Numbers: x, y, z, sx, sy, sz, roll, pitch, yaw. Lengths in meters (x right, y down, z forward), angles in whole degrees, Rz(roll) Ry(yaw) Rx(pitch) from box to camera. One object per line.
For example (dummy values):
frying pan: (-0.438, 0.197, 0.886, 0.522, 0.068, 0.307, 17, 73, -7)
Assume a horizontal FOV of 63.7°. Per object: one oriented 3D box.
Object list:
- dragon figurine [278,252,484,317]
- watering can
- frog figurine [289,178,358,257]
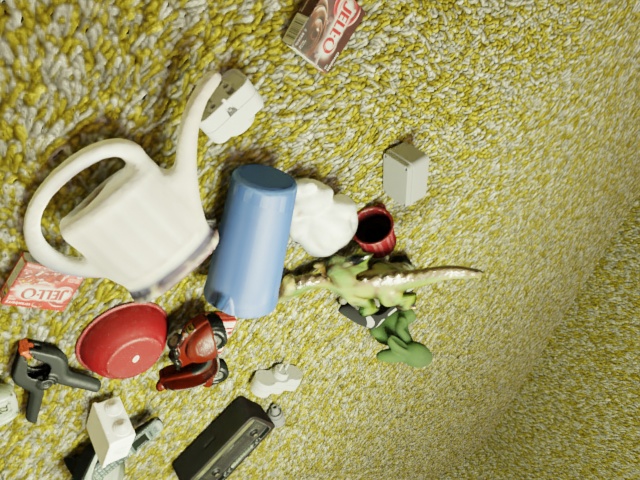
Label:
dragon figurine: (0.101, 0.075, 1.033, 0.408, 0.124, 0.240, -15, 160, 22)
watering can: (-0.222, -0.052, 0.699, 0.347, 0.106, 0.221, -36, 119, 4)
frog figurine: (0.003, -0.048, 0.944, 0.137, 0.125, 0.156, -16, 149, -6)
